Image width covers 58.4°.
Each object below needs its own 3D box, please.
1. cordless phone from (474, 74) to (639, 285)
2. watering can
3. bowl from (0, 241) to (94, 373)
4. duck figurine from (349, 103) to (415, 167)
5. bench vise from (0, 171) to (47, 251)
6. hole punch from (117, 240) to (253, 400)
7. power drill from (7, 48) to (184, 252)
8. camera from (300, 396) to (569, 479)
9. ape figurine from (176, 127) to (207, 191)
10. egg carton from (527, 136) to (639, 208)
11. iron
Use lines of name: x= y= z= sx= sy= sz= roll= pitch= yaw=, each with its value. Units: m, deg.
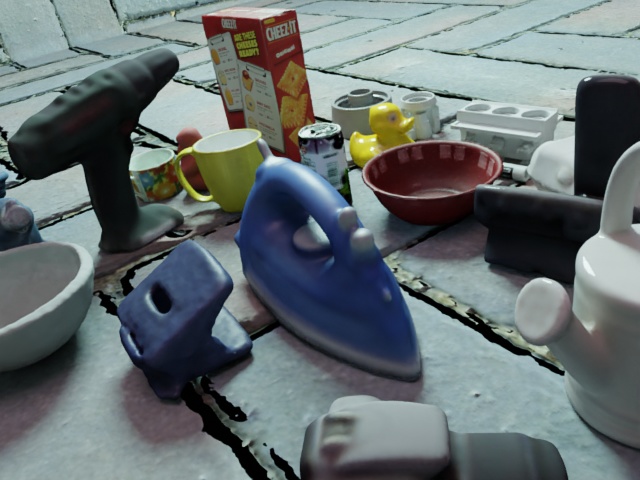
cordless phone: x=0.215 y=-0.062 z=0.518 sx=0.147 sy=0.185 sz=0.094 roll=11 pitch=36 yaw=32
watering can: x=0.206 y=0.032 z=0.353 sx=0.173 sy=0.194 sz=0.100 roll=-30 pitch=36 yaw=-30
bowl: x=-0.291 y=0.074 z=0.548 sx=0.167 sy=0.075 sz=0.167 roll=-7 pitch=30 yaw=5
duck figurine: x=0.088 y=-0.148 z=0.799 sx=0.104 sy=0.086 sz=0.078 roll=7 pitch=34 yaw=26
bench vise: x=-0.408 y=-0.068 z=0.677 sx=0.207 sy=0.220 sz=0.121 roll=1 pitch=32 yaw=19
hole punch: x=-0.124 y=0.065 z=0.498 sx=0.101 sy=0.091 sz=0.108 roll=-25 pitch=34 yaw=-24
power drill: x=-0.242 y=-0.102 z=0.697 sx=0.075 sy=0.209 sz=0.230 roll=16 pitch=39 yaw=37
camera: x=0.060 y=0.145 z=0.299 sx=0.136 sy=0.101 sz=0.143 roll=-4 pitch=31 yaw=9
ape figurine: x=-0.179 y=-0.119 z=0.822 sx=0.076 sy=0.092 sz=0.078 roll=5 pitch=33 yaw=23
egg carton: x=0.301 y=-0.067 z=0.616 sx=0.107 sy=0.069 sz=0.150 roll=-18 pitch=31 yaw=-14
iron: x=0.005 y=0.002 z=0.516 sx=0.119 sy=0.142 sz=0.257 roll=-23 pitch=33 yaw=-21
